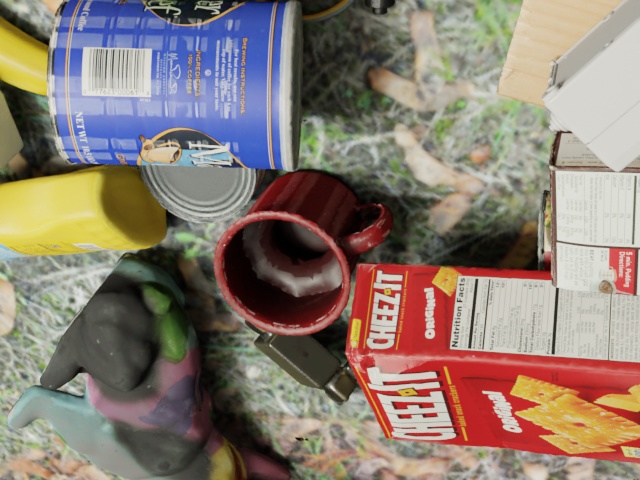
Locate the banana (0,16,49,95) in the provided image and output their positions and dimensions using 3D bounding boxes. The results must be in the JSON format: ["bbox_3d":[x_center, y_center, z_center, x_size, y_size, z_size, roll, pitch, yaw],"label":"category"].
[{"bbox_3d":[-0.241,-0.164,0.725,0.070,0.037,0.197,-29,107,30],"label":"banana"}]

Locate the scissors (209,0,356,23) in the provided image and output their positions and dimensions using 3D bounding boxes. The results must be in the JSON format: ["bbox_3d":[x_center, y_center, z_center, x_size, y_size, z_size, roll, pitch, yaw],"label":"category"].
[{"bbox_3d":[-0.072,-0.173,0.680,0.202,0.016,0.096,0,117,17],"label":"scissors"}]

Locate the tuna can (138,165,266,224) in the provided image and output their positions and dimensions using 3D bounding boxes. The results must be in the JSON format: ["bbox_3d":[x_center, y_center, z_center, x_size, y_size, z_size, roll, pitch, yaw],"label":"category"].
[{"bbox_3d":[-0.080,-0.056,0.737,0.086,0.033,0.086,8,120,13],"label":"tuna can"}]

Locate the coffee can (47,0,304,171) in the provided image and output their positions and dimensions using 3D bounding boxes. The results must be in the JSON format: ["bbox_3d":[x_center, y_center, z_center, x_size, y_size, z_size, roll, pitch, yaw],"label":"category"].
[{"bbox_3d":[-0.083,-0.095,0.649,0.140,0.102,0.103,2,119,2],"label":"coffee can"}]

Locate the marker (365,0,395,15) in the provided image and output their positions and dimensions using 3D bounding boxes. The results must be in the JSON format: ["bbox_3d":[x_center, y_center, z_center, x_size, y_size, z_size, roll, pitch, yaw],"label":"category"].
[{"bbox_3d":[0.035,-0.194,0.633,0.020,0.020,0.121,6,120,14],"label":"marker"}]

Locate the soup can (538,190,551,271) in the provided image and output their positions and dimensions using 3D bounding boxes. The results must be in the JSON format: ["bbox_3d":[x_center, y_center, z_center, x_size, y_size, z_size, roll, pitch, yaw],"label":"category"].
[{"bbox_3d":[0.190,0.003,0.666,0.102,0.068,0.068,1,118,17],"label":"soup can"}]

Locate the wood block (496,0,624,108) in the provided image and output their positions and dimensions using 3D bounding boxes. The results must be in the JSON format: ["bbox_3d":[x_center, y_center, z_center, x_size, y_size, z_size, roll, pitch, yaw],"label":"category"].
[{"bbox_3d":[0.212,-0.106,0.586,0.206,0.090,0.091,17,121,7],"label":"wood block"}]

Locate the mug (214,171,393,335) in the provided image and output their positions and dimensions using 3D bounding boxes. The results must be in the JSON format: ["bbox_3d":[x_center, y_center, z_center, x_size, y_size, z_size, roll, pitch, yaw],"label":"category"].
[{"bbox_3d":[-0.005,0.001,0.717,0.117,0.081,0.093,-19,111,25],"label":"mug"}]

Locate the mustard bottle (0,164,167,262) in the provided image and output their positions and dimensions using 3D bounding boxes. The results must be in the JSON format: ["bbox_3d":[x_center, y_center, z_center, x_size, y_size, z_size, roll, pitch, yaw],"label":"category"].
[{"bbox_3d":[-0.214,-0.014,0.771,0.192,0.096,0.058,-7,81,22],"label":"mustard bottle"}]

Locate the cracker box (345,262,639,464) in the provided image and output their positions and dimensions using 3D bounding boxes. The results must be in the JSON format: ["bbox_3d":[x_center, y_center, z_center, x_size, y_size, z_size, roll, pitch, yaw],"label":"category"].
[{"bbox_3d":[0.136,0.085,0.686,0.214,0.072,0.164,2,151,15],"label":"cracker box"}]

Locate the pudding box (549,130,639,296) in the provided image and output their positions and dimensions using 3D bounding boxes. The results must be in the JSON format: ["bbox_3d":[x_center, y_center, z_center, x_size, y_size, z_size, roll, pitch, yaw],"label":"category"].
[{"bbox_3d":[0.183,-0.012,0.581,0.114,0.039,0.090,3,129,17],"label":"pudding box"}]
